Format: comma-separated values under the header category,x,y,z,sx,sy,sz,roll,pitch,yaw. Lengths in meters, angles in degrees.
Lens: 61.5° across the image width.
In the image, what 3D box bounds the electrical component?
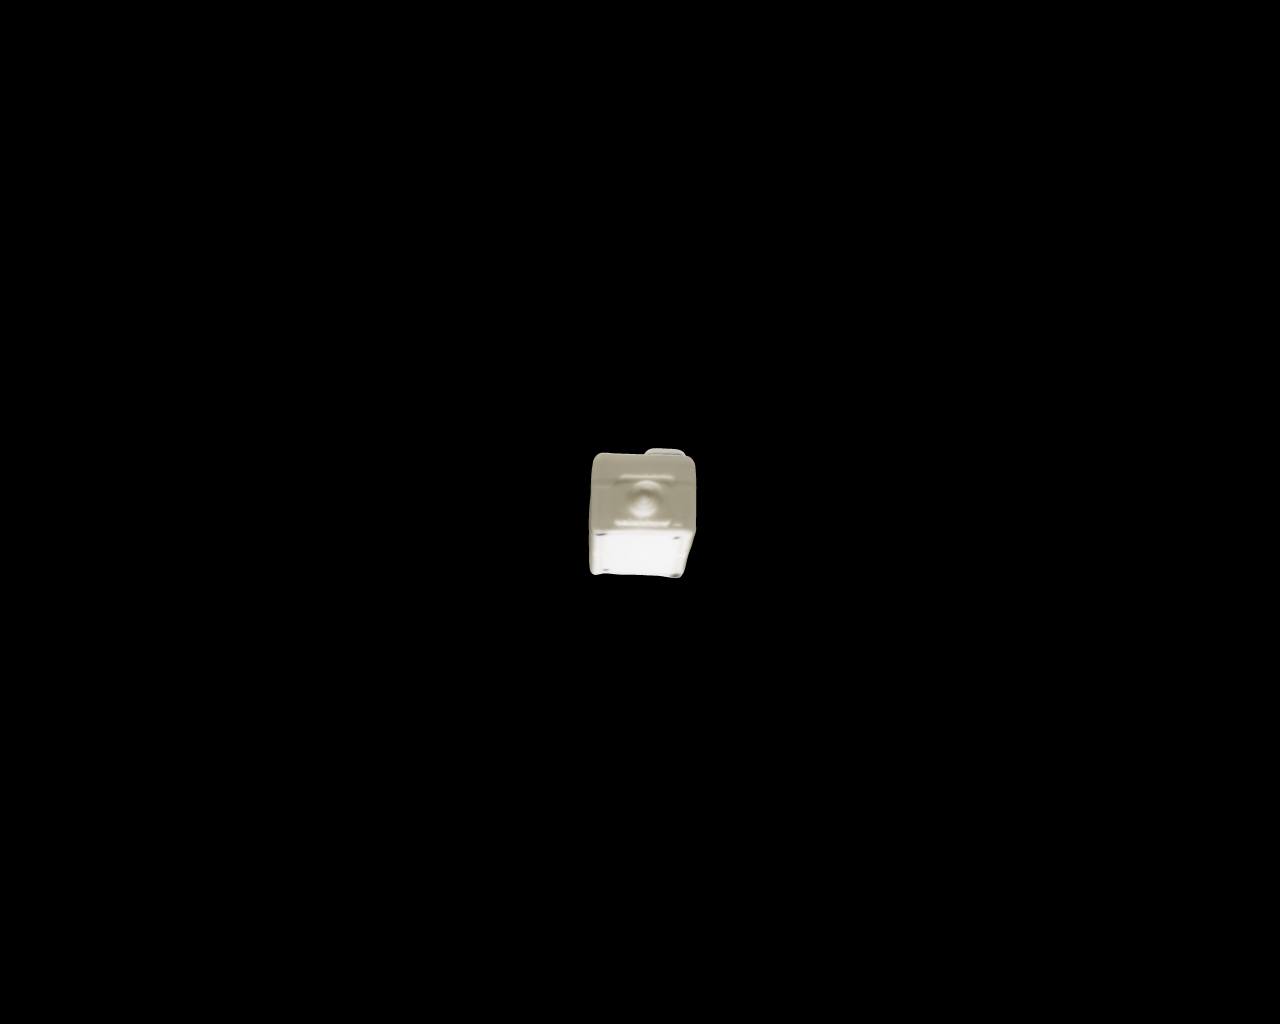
category,x,y,z,sx,sy,sz,roll,pitch,yaw
electrical component,0.001,-0.003,0.650,0.062,0.061,0.096,1,-23,-3
